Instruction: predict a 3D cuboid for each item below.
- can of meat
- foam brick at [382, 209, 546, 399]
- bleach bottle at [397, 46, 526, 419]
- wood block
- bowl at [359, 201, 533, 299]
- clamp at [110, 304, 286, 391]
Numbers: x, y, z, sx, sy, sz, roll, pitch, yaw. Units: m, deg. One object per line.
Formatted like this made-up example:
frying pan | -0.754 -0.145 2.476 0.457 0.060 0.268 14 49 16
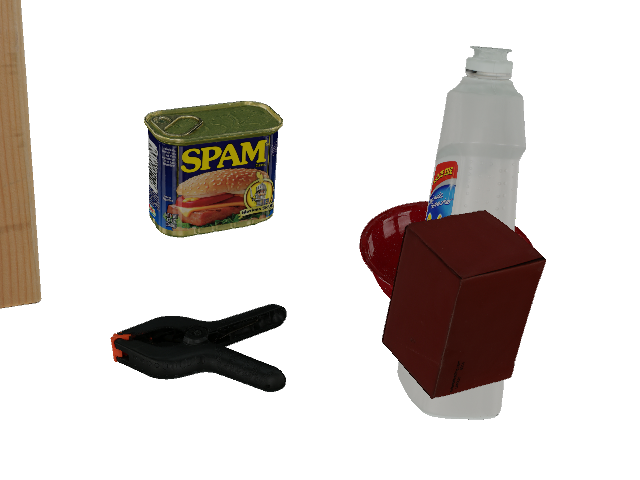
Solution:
can of meat | -0.083 -0.055 0.822 0.102 0.084 0.057 -10 32 -25
foam brick | 0.071 0.032 0.542 0.052 0.078 0.051 -10 38 -27
bleach bottle | 0.103 -0.008 0.747 0.068 0.251 0.102 3 13 -7
wood block | -0.219 -0.068 0.613 0.090 0.206 0.090 -8 27 -23
bowl | 0.115 0.028 0.988 0.162 0.055 0.162 2 35 -2
clamp | -0.109 0.096 1.021 0.171 0.039 0.120 6 26 5
